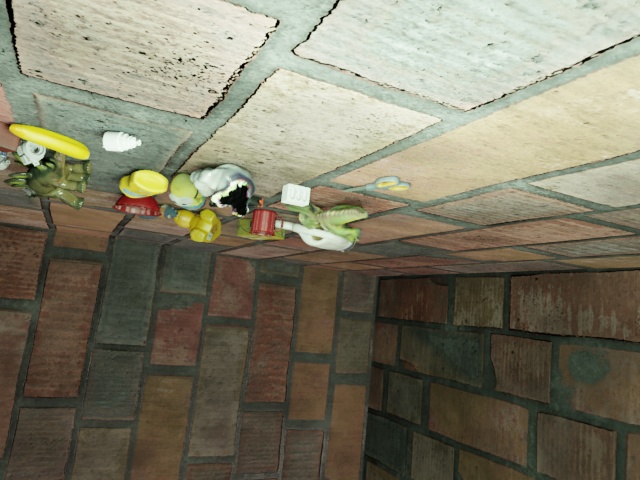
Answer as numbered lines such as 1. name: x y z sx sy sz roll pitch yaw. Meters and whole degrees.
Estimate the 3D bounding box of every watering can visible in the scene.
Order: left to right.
1. watering can: -0.017 -0.030 1.833 0.223 0.104 0.349 13 -179 -45

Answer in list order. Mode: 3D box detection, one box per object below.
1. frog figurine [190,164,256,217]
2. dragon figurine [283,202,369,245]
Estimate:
1. frog figurine: -0.239 -0.144 1.262 0.137 0.121 0.162 3 -149 -44
2. dragon figurine: 0.005 -0.075 1.499 0.243 0.123 0.406 14 170 -1
